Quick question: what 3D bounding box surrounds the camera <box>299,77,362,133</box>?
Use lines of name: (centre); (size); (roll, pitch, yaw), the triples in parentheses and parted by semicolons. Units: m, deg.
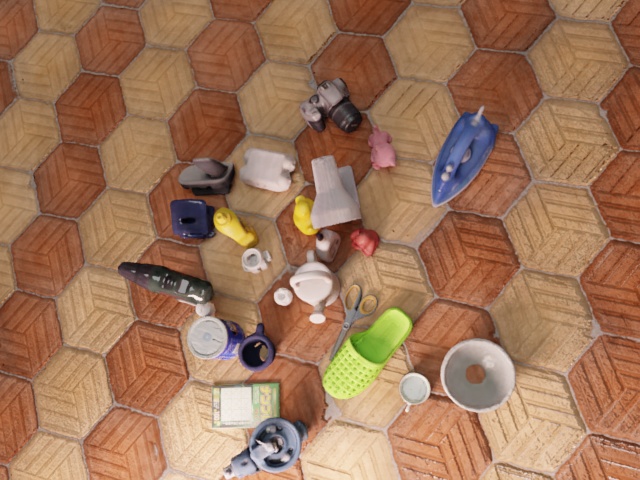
camera: (0.036, -0.347, 1.531); (0.143, 0.101, 0.136); (-39, 74, 0)

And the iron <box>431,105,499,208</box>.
iron: (0.346, -0.208, 1.421); (0.118, 0.141, 0.258); (28, 84, 15)

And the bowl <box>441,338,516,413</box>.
bowl: (0.367, 0.315, 1.336); (0.167, 0.075, 0.167); (-2, 77, 10)

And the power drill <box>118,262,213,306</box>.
power drill: (-0.366, 0.114, 1.449); (0.229, 0.208, 0.076); (13, 80, 13)

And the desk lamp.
desk lamp: (0.033, -0.111, 1.421); (0.118, 0.214, 0.203); (-13, 75, 8)

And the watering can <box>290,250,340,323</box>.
watering can: (-0.011, 0.111, 1.390); (0.101, 0.194, 0.172); (-31, 74, 3)

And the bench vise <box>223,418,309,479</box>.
bench vise: (-0.130, 0.500, 1.313); (0.121, 0.220, 0.207); (41, 88, 16)

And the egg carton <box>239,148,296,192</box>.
egg carton: (-0.142, -0.189, 1.546); (0.150, 0.069, 0.107); (12, 80, 13)

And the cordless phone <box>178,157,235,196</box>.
cordless phone: (-0.316, -0.187, 1.518); (0.147, 0.185, 0.094); (-6, 76, 9)

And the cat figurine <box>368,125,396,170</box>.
cat figurine: (0.158, -0.236, 1.475); (0.067, 0.118, 0.128); (-14, 75, 8)

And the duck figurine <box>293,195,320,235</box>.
duck figurine: (-0.038, -0.068, 1.491); (0.077, 0.086, 0.104); (-19, 75, 6)

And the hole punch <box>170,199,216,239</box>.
hole punch: (-0.344, -0.056, 1.543); (0.108, 0.091, 0.101); (-1, 78, 11)

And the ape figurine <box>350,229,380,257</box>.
ape figurine: (0.112, 0.001, 1.445); (0.076, 0.092, 0.078); (-21, 75, 6)

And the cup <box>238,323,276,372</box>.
cup: (-0.147, 0.269, 1.433); (0.091, 0.095, 0.118); (4, 78, 12)

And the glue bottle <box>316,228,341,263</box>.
glue bottle: (0.013, 0.005, 1.420); (0.037, 0.173, 0.078); (23, 83, 15)
